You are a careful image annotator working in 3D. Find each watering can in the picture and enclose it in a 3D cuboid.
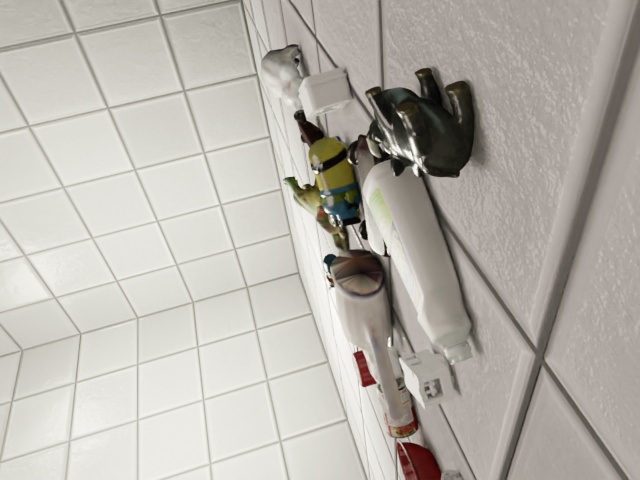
[{"bbox_3d":[0.096,0.157,1.007,0.354,0.104,0.220,-114,12,-62],"label":"watering can"}]

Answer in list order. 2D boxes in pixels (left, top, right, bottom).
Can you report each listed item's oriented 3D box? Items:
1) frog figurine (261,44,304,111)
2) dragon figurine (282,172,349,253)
[{"bbox_3d":[-0.086,-0.391,1.284,0.136,0.123,0.161,147,121,-63],"label":"frog figurine"},{"bbox_3d":[0.004,-0.069,1.377,0.409,0.122,0.243,48,-161,-87],"label":"dragon figurine"}]
